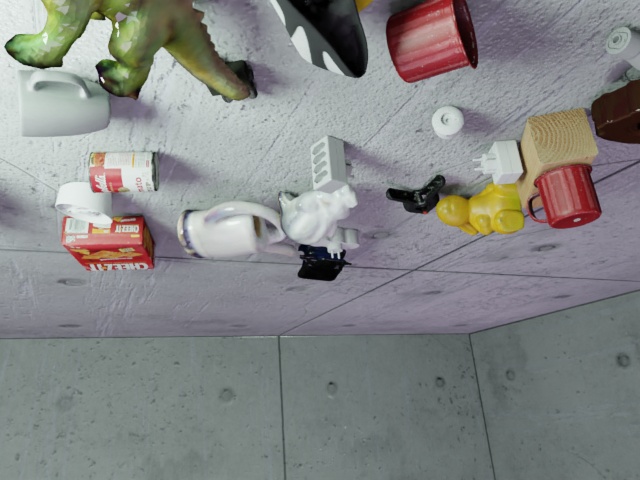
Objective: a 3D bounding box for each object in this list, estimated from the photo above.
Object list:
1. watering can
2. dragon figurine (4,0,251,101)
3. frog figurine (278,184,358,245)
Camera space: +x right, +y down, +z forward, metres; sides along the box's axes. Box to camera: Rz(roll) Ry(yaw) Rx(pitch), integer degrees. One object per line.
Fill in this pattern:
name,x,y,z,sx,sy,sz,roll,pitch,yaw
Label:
watering can,-0.175,-0.006,1.138,0.224,0.106,0.342,-6,161,7
dragon figurine,-0.154,-0.252,0.462,0.240,0.124,0.410,-30,159,35
frog figurine,0.003,-0.052,1.034,0.159,0.125,0.135,-2,144,28
